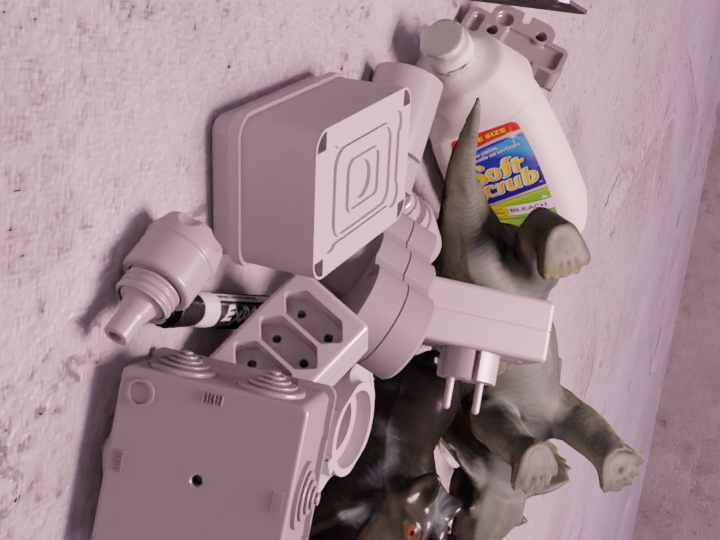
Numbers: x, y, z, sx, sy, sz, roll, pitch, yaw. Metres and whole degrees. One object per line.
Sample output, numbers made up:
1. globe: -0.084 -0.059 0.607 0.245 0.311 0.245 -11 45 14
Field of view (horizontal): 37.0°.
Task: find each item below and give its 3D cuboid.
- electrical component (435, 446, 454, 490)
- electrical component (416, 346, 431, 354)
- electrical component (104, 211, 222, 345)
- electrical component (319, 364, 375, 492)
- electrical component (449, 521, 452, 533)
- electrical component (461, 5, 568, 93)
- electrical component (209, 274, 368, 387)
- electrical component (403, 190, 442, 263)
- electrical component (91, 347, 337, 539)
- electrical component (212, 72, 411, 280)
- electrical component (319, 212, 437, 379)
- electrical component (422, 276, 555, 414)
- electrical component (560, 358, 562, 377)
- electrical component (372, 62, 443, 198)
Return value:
1. electrical component: 0.024 0.145 0.765 0.096 0.061 0.061 61 46 -59
2. electrical component: 0.034 0.035 0.762 0.035 0.035 0.061 -45 139 -53
3. electrical component: -0.087 0.006 0.457 0.061 0.035 0.035 -58 151 -33
4. electrical component: -0.028 0.083 0.611 0.089 0.056 0.050 -55 149 -43
5. electrical component: 0.092 0.252 0.993 0.057 0.058 0.078 43 62 -62
6. electrical component: 0.107 -0.151 0.789 0.058 0.078 0.057 -59 173 -25
7. electrical component: -0.040 0.054 0.548 0.083 0.047 0.075 -45 165 -15
8. electrical component: 0.029 -0.032 0.705 0.078 0.040 0.040 66 42 -56
9. electrical component: -0.065 0.088 0.473 0.048 0.100 0.099 -12 113 -80
10. electrical component: -0.023 -0.051 0.547 0.113 0.057 0.078 -39 137 -57
11. electrical component: 0.000 0.000 0.620 0.052 0.074 0.138 -51 -168 24
12. electrical component: 0.068 0.050 0.665 0.047 0.083 0.075 146 -44 -77
13. electrical component: 0.161 0.090 1.056 0.047 0.066 0.076 -45 142 -53
14. electrical component: 0.018 -0.079 0.649 0.043 0.043 0.081 40 66 -66
